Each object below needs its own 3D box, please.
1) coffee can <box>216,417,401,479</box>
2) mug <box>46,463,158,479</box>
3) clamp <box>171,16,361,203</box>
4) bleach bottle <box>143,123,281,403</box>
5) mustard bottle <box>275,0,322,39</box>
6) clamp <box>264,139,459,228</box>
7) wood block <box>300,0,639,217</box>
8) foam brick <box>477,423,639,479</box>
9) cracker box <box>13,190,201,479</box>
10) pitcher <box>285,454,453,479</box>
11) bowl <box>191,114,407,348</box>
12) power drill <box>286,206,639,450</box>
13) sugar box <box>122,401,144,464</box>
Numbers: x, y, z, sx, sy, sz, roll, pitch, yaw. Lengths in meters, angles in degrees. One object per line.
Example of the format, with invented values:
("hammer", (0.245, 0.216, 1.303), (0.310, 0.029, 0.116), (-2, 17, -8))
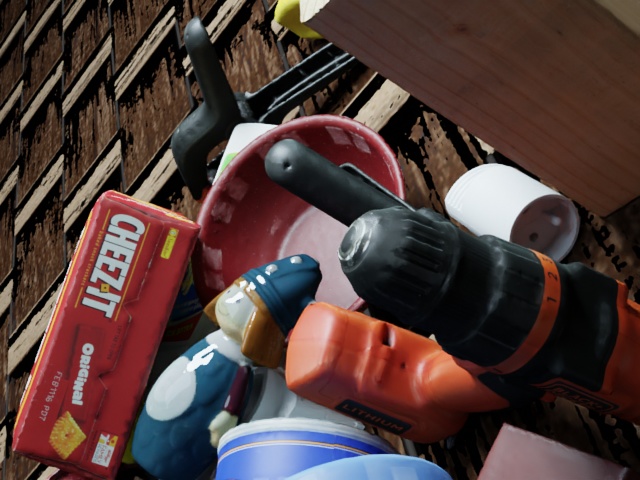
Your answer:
("coffee can", (-0.011, 0.177, 0.553), (0.103, 0.102, 0.140), (-30, 44, 43))
("mug", (-0.152, 0.204, 0.754), (0.117, 0.081, 0.093), (-33, -23, -47))
("clamp", (-0.052, -0.102, 0.850), (0.036, 0.164, 0.210), (66, 148, 26))
("bleach bottle", (-0.068, 0.040, 0.791), (0.103, 0.068, 0.251), (14, 81, 56))
("mustard bottle", (0.024, -0.267, 0.897), (0.096, 0.058, 0.191), (-11, 58, 60))
("clamp", (0.054, -0.001, 0.590), (0.039, 0.171, 0.120), (-57, -9, 13))
("wood block", (0.096, -0.106, 0.515), (0.090, 0.205, 0.091), (-39, 38, 35))
("foam brick", (0.111, 0.119, 0.464), (0.078, 0.053, 0.051), (11, 75, 57))
("cracker box", (-0.143, 0.052, 0.725), (0.214, 0.072, 0.164), (-162, 90, -80))
("pitcher", (0.046, 0.201, 0.389), (0.145, 0.149, 0.243), (96, 161, -48))
("bowl", (-0.005, 0.001, 0.702), (0.162, 0.055, 0.162), (-14, 61, 27))
("power drill", (0.057, 0.049, 0.494), (0.188, 0.184, 0.057), (-22, 46, 61))
("sugar box", (-0.188, 0.123, 0.920), (0.176, 0.048, 0.093), (11, 75, 57))
